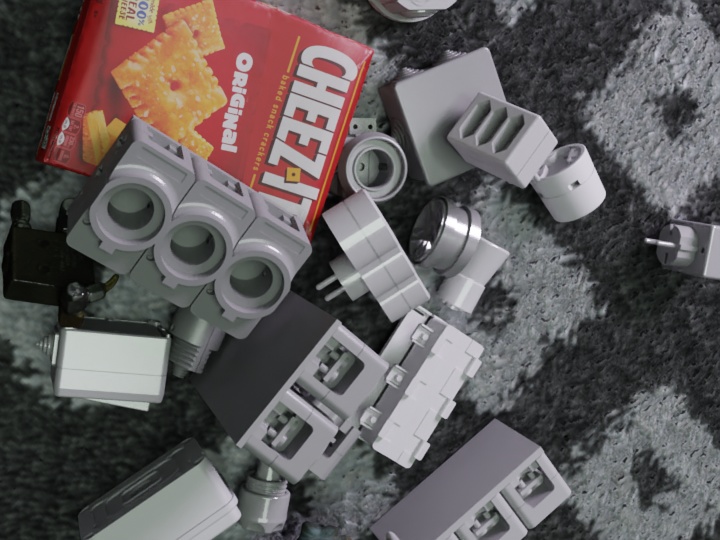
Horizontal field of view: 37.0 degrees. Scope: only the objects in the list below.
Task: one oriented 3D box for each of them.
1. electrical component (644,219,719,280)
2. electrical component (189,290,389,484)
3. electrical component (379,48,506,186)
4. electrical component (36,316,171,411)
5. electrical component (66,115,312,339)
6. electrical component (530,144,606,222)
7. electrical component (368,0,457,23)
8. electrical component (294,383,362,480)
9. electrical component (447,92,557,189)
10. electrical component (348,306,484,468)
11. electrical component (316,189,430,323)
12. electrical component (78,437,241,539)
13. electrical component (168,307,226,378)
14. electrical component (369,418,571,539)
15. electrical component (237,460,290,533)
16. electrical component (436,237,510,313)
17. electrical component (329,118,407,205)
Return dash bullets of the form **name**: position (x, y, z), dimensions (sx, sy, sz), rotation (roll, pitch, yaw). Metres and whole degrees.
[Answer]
- **electrical component**: position (0.294, -0.021, 0.969), dimensions (0.077, 0.066, 0.047), rotation (7, 96, -19)
- **electrical component**: position (-0.056, 0.079, 0.802), dimensions (0.060, 0.186, 0.105), rotation (41, 84, -19)
- **electrical component**: position (0.072, -0.127, 0.888), dimensions (0.100, 0.048, 0.099), rotation (-24, 105, -14)
- **electrical component**: position (-0.198, 0.069, 0.820), dimensions (0.096, 0.062, 0.061), rotation (7, 96, -19)
- **electrical component**: position (-0.121, -0.026, 0.765), dimensions (0.150, 0.061, 0.089), rotation (32, 105, -25)
- **electrical component**: position (0.180, -0.074, 0.930), dimensions (0.055, 0.055, 0.047), rotation (-37, 111, -10)
- **electrical component**: position (0.044, -0.240, 0.860), dimensions (0.080, 0.051, 0.080), rotation (-3, 99, -18)
- **electrical component**: position (-0.046, 0.128, 0.864), dimensions (0.050, 0.089, 0.055), rotation (41, 84, -19)
- **electrical component**: position (0.120, -0.093, 0.851), dimensions (0.047, 0.066, 0.077), rotation (-54, 139, -4)
- **electrical component**: position (0.048, 0.100, 0.906), dimensions (0.079, 0.063, 0.121), rotation (34, 87, -20)
- **electrical component**: position (0.000, 0.000, 0.854), dimensions (0.074, 0.052, 0.138), rotation (-32, 144, 1)
- **electrical component**: position (-0.157, 0.192, 0.843), dimensions (0.113, 0.078, 0.057), rotation (-34, 104, -11)
- **electrical component**: position (-0.128, 0.047, 0.849), dimensions (0.043, 0.043, 0.081), rotation (23, 90, -20)
- **electrical component**: position (0.096, 0.209, 0.924), dimensions (0.150, 0.089, 0.061), rotation (-39, 108, -9)
- **electrical component**: position (-0.078, 0.182, 0.886), dimensions (0.043, 0.043, 0.062), rotation (9, 94, -20)
- **electrical component**: position (0.094, 0.004, 0.920), dimensions (0.044, 0.044, 0.065), rotation (27, 94, -20)
- **electrical component**: position (0.004, -0.083, 0.867), dimensions (0.058, 0.057, 0.078), rotation (-2, 99, -18)
